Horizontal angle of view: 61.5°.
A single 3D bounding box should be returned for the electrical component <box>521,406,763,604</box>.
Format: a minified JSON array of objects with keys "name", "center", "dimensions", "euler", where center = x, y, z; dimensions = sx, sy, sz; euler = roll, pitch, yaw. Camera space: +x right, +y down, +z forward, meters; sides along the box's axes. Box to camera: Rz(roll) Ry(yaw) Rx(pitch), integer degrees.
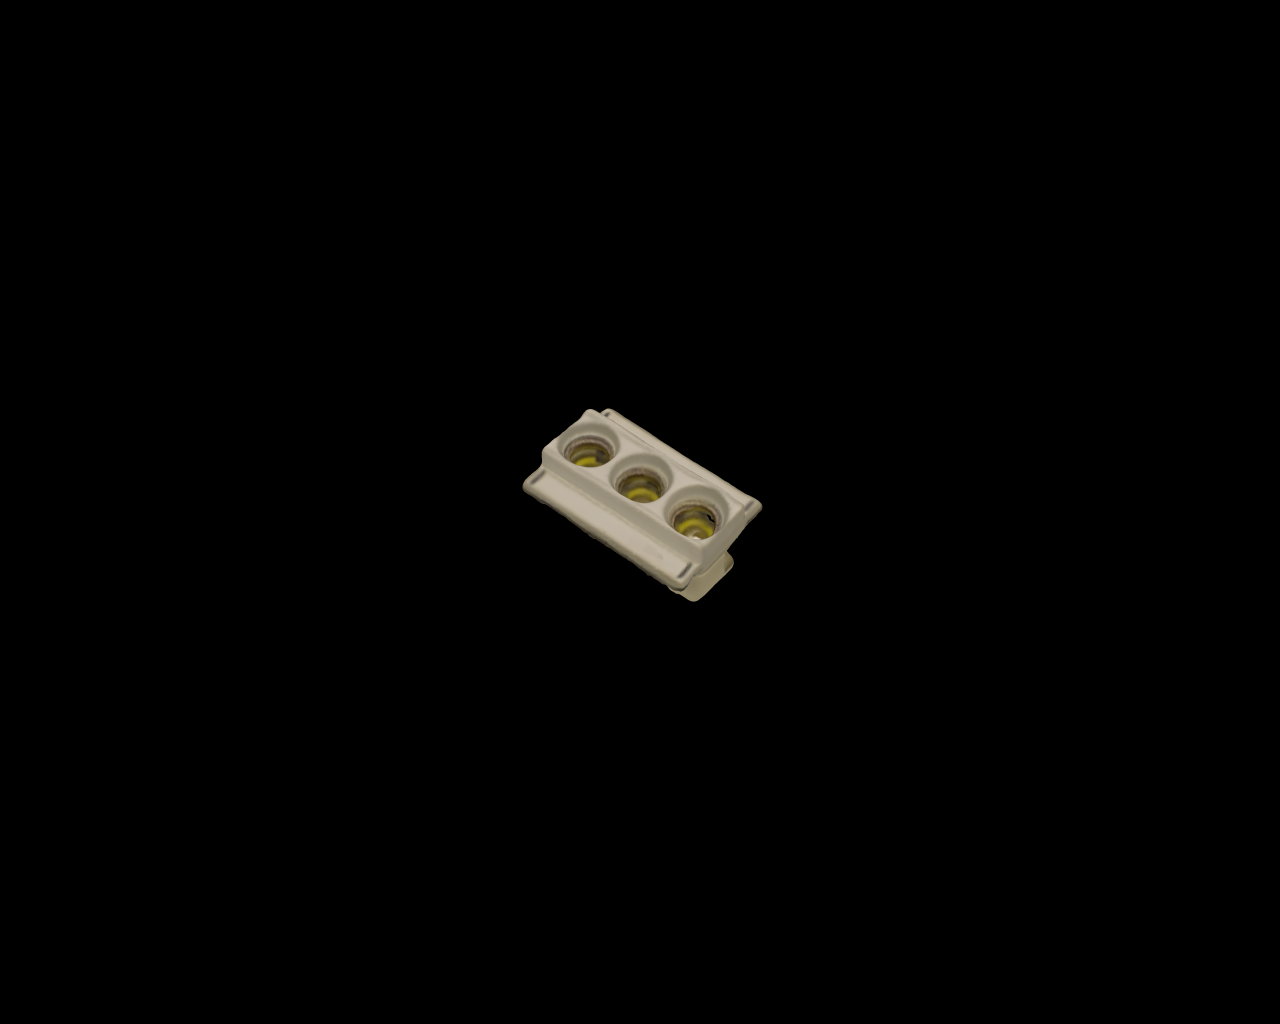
[{"name":"electrical component","center":[0.001,-0.003,0.650],"dimensions":[0.121,0.063,0.079],"euler":[33,58,24]}]
